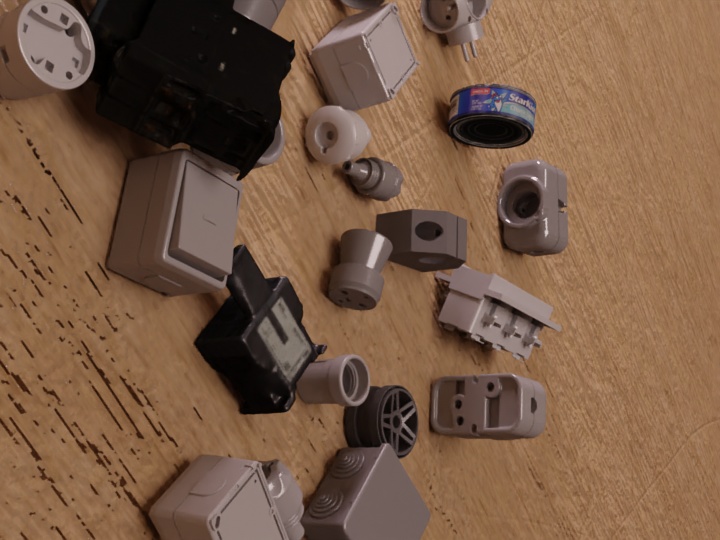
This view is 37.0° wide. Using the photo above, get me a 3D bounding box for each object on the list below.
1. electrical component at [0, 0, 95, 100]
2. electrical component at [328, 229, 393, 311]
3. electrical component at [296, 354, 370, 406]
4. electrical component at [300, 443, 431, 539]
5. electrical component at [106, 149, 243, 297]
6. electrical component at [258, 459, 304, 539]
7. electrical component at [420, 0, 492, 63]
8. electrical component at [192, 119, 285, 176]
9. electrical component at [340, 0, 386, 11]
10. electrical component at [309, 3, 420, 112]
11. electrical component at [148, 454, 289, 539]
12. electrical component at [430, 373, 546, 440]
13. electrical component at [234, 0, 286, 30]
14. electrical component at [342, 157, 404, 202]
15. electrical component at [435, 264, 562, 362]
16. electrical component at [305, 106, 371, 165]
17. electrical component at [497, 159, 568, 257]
[{"bbox_3d":[-0.195,-0.130,0.642,0.055,0.047,0.055,13,73,-52],"label":"electrical component"},{"bbox_3d":[0.000,0.000,0.891,0.045,0.045,0.055,41,53,-43],"label":"electrical component"},{"bbox_3d":[-0.022,0.087,0.845,0.040,0.046,0.040,13,74,-53],"label":"electrical component"},{"bbox_3d":[0.004,0.199,0.860,0.099,0.048,0.099,61,41,-28],"label":"electrical component"},{"bbox_3d":[-0.119,-0.037,0.720,0.062,0.061,0.096,30,60,-48],"label":"electrical component"},{"bbox_3d":[-0.061,0.171,0.780,0.043,0.043,0.062,-54,128,-43],"label":"electrical component"},{"bbox_3d":[0.102,-0.248,1.073,0.077,0.044,0.079,-36,114,-50],"label":"electrical component"},{"bbox_3d":[-0.088,-0.098,0.784,0.055,0.047,0.055,13,74,-53],"label":"electrical component"},{"bbox_3d":[0.021,-0.265,0.941,0.079,0.043,0.077,16,63,-22],"label":"electrical component"},{"bbox_3d":[0.005,-0.183,0.921,0.061,0.061,0.096,65,32,-23],"label":"electrical component"},{"bbox_3d":[-0.093,0.180,0.725,0.061,0.061,0.096,-47,129,-47],"label":"electrical component"},{"bbox_3d":[0.121,0.127,0.992,0.059,0.095,0.053,21,68,-51],"label":"electrical component"},{"bbox_3d":[-0.088,-0.193,0.797,0.055,0.055,0.047,44,55,-41],"label":"electrical component"},{"bbox_3d":[0.008,-0.081,0.925,0.061,0.035,0.035,17,71,-49],"label":"electrical component"},{"bbox_3d":[0.131,0.043,1.046,0.121,0.079,0.063,26,86,-49],"label":"electrical component"},{"bbox_3d":[-0.013,-0.112,0.895,0.062,0.048,0.048,-13,95,-61],"label":"electrical component"},{"bbox_3d":[0.185,-0.067,1.149,0.059,0.054,0.095,15,72,-52],"label":"electrical component"}]
